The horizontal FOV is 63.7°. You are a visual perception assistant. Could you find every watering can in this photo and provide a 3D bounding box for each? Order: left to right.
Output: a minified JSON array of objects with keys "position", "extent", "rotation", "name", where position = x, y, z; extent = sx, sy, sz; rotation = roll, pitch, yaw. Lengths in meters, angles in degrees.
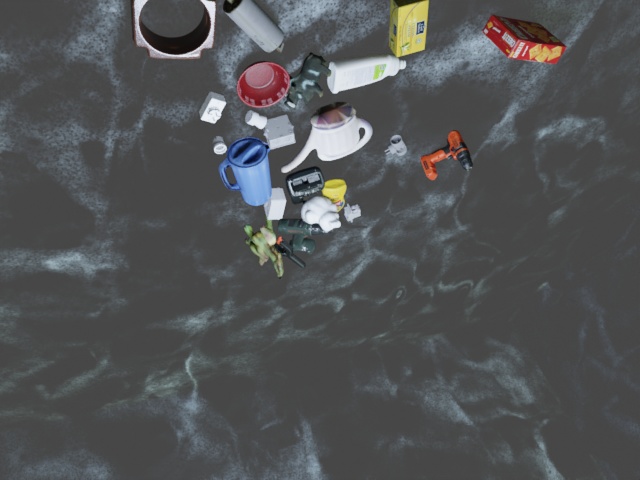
[{"position":[0.016,-0.347,1.764],"extent":[0.348,0.106,0.219],"rotation":[-20,144,-4],"name":"watering can"}]

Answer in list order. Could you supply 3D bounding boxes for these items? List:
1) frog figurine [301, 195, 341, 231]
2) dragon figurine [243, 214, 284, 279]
[{"position":[0.006,-0.099,1.972],"extent":[0.138,0.161,0.121],"rotation":[-11,114,-22],"name":"frog figurine"},{"position":[-0.210,0.057,2.068],"extent":[0.123,0.248,0.400],"rotation":[-18,143,-13],"name":"dragon figurine"}]
